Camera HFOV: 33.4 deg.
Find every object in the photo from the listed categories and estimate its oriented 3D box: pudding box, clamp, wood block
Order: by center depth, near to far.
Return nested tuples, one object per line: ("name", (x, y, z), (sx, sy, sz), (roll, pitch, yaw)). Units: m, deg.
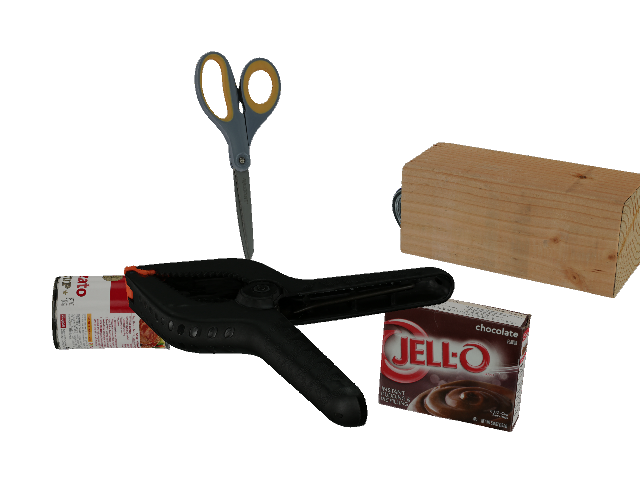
("clamp", (-0.027, 0.043, 0.677), (0.210, 0.036, 0.164), (13, 29, 28))
("pudding box", (0.105, 0.094, 0.845), (0.114, 0.090, 0.039), (9, 21, 17))
("wood block", (0.186, -0.024, 0.986), (0.206, 0.090, 0.090), (12, 26, 28))

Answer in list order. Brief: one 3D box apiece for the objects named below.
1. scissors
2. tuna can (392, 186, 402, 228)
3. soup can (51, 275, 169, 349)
("scissors", (-0.064, -0.091, 1.046), (0.096, 0.202, 0.016), (-23, 10, -24))
("tuna can", (0.124, -0.033, 1.227), (0.033, 0.086, 0.086), (-39, 23, -32))
("soup can", (-0.188, 0.065, 0.968), (0.102, 0.068, 0.068), (0, 0, -6))
